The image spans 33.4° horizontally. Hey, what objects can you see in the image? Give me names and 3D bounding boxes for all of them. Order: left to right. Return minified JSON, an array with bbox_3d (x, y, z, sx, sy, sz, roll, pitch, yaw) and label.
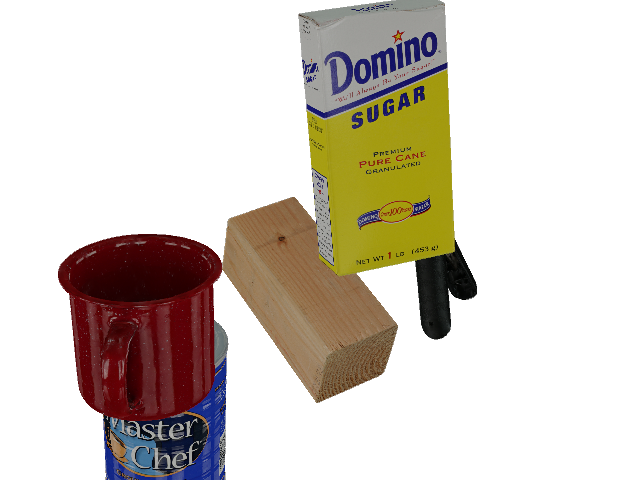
[{"bbox_3d":[-0.104,0.057,0.615,0.093,0.081,0.117,2,25,2],"label":"mug"},{"bbox_3d":[-0.128,0.141,0.877,0.103,0.140,0.103,3,27,-2],"label":"coffee can"},{"bbox_3d":[-0.016,0.060,1.159,0.090,0.090,0.206,-20,54,-26],"label":"wood block"},{"bbox_3d":[0.041,-0.071,0.728,0.093,0.176,0.048,-12,23,-17],"label":"sugar box"},{"bbox_3d":[0.094,-0.002,0.920,0.039,0.171,0.120,-16,18,19],"label":"clamp"}]
